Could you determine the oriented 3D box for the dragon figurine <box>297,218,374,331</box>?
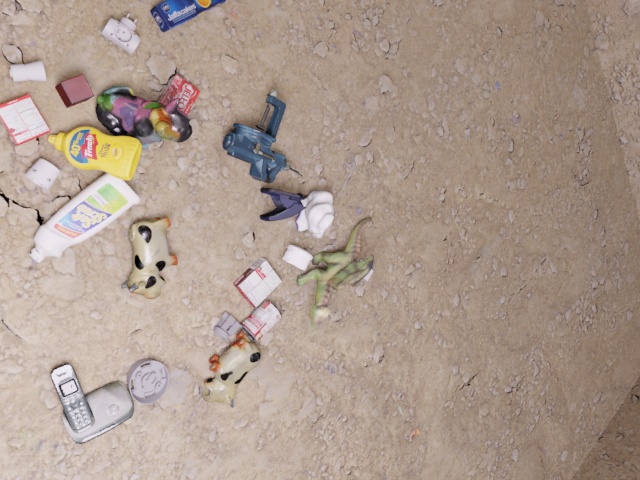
[{"bbox_3d":[0.080,0.081,1.488,0.121,0.243,0.415,46,71,-23],"label":"dragon figurine"}]

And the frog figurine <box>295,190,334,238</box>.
[{"bbox_3d":[0.004,-0.074,1.470,0.122,0.159,0.138,21,82,-35],"label":"frog figurine"}]
